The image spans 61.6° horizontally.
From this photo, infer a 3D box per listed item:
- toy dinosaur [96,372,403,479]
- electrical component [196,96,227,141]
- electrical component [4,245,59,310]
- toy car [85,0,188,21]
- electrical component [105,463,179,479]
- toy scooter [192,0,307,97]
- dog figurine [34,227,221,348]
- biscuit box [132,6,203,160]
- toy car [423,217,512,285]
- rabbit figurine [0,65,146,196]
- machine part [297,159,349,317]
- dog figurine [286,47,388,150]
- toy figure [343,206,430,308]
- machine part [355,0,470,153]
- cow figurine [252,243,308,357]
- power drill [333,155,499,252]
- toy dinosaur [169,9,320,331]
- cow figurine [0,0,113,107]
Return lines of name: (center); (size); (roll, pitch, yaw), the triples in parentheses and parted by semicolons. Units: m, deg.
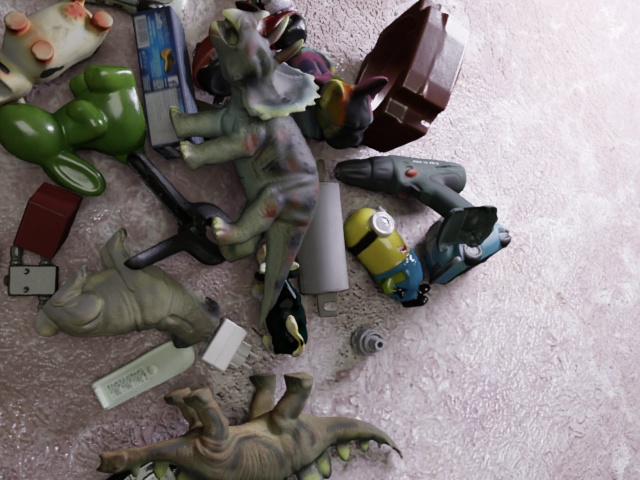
toy dinosaur: (-0.064, 0.289, 0.761); (0.471, 0.105, 0.198); (1, 82, -31)
electrical component: (-0.171, -0.168, 0.798); (0.078, 0.045, 0.102); (13, 77, 10)
electrical component: (-0.382, 0.054, 0.712); (0.063, 0.021, 0.094); (0, 87, -20)
toy car: (-0.290, -0.367, 0.761); (0.202, 0.056, 0.073); (10, 89, -18)
electrical component: (-0.223, 0.349, 0.731); (0.134, 0.058, 0.114); (-26, 97, -21)
toy scooter: (-0.117, -0.294, 0.789); (0.184, 0.075, 0.135); (-32, 57, -2)
dog figurine: (-0.244, 0.102, 0.708); (0.190, 0.121, 0.172); (46, 74, -13)
biscuit box: (-0.213, -0.219, 0.752); (0.059, 0.062, 0.202); (-11, 81, 4)
toy car: (0.237, 0.001, 0.906); (0.162, 0.109, 0.103); (-26, 75, -29)
rabbit figurine: (-0.327, -0.139, 0.700); (0.170, 0.121, 0.158); (-22, 116, -35)
machine part: (-0.002, -0.003, 0.829); (0.079, 0.079, 0.243); (-5, 89, -21)
dog figurine: (0.006, -0.215, 0.773); (0.108, 0.219, 0.191); (-8, 90, -24)
toy figure: (0.107, 0.030, 0.864); (0.089, 0.082, 0.180); (-31, 104, 5)
machine part: (0.128, -0.244, 0.828); (0.087, 0.201, 0.201); (22, 78, -20)
cow figurine: (-0.059, 0.085, 0.790); (0.068, 0.098, 0.167); (-11, 90, -15)
power drill: (0.159, -0.066, 0.842); (0.232, 0.207, 0.085); (-4, 120, -28)
toy dinosaur: (-0.066, -0.085, 0.692); (0.192, 0.131, 0.404); (-20, 118, -6)
cow figurine: (-0.372, -0.239, 0.697); (0.085, 0.127, 0.195); (47, 58, -12)
